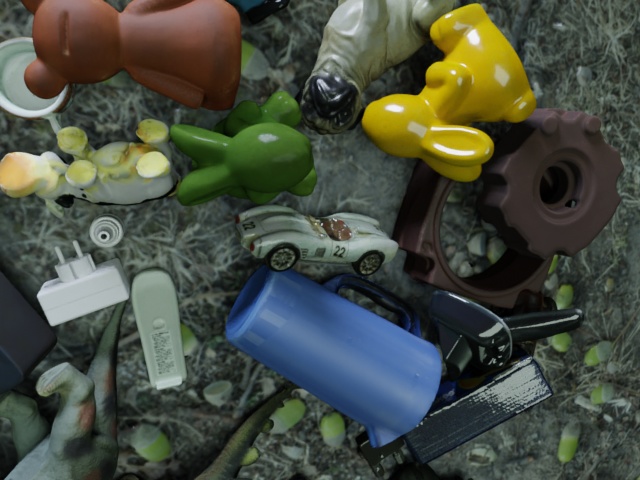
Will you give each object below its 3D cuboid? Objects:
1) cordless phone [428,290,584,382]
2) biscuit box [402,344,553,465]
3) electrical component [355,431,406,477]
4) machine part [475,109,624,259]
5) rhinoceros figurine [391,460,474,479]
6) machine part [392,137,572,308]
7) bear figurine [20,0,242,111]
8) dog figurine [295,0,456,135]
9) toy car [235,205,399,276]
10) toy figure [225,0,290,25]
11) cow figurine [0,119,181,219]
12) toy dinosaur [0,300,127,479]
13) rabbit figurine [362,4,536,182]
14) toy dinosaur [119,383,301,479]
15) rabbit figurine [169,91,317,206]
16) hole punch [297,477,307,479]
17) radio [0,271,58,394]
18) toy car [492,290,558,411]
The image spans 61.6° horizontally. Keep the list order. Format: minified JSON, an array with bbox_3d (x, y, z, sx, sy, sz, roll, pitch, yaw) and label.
[{"bbox_3d":[0.234,0.105,0.659,0.184,0.089,0.146,-13,149,11],"label":"cordless phone"},{"bbox_3d":[0.200,0.219,0.722,0.203,0.059,0.062,-30,97,5],"label":"biscuit box"},{"bbox_3d":[0.081,0.280,0.744,0.063,0.021,0.094,-29,107,-10],"label":"electrical component"},{"bbox_3d":[0.274,-0.064,0.635,0.179,0.056,0.179,-3,102,-16],"label":"machine part"},{"bbox_3d":[0.178,0.383,0.771,0.190,0.073,0.112,39,77,-17],"label":"rhinoceros figurine"},{"bbox_3d":[0.211,-0.024,0.697,0.201,0.087,0.201,18,93,-19],"label":"machine part"},{"bbox_3d":[-0.178,-0.188,0.531,0.196,0.132,0.120,-4,101,-11],"label":"bear figurine"},{"bbox_3d":[0.067,-0.212,0.625,0.172,0.121,0.190,6,112,-15],"label":"dog figurine"},{"bbox_3d":[-0.001,-0.002,0.624,0.201,0.074,0.056,5,121,-31],"label":"toy car"},{"bbox_3d":[-0.104,-0.310,0.554,0.089,0.082,0.180,-35,110,-10],"label":"toy figure"},{"bbox_3d":[-0.234,-0.067,0.559,0.167,0.098,0.068,-9,70,-10],"label":"cow figurine"},{"bbox_3d":[-0.292,0.259,0.551,0.405,0.131,0.192,-47,126,-27],"label":"toy dinosaur"},{"bbox_3d":[0.136,-0.142,0.600,0.173,0.122,0.162,-26,79,1],"label":"rabbit figurine"},{"bbox_3d":[-0.164,0.340,0.589,0.105,0.199,0.471,53,50,-29],"label":"toy dinosaur"},{"bbox_3d":[-0.071,-0.093,0.553,0.159,0.170,0.121,-8,102,-16],"label":"rabbit figurine"},{"bbox_3d":[-0.035,0.390,0.705,0.116,0.092,0.142,-29,112,22],"label":"hole punch"},{"bbox_3d":[-0.388,0.060,0.520,0.131,0.073,0.229,-30,105,10],"label":"radio"},{"bbox_3d":[0.281,0.165,0.770,0.089,0.053,0.202,9,96,-21],"label":"toy car"}]
